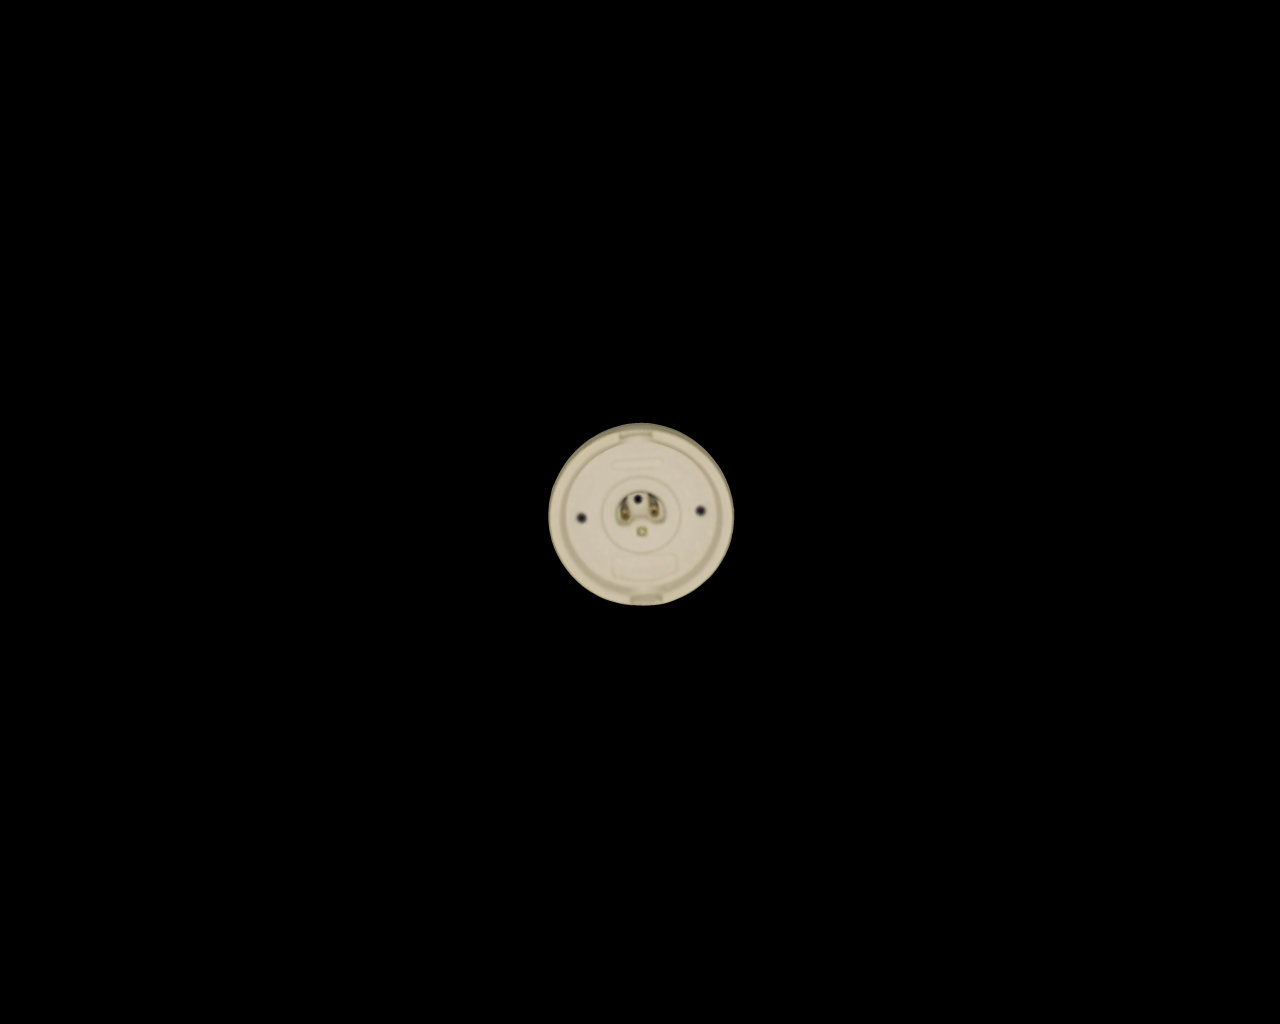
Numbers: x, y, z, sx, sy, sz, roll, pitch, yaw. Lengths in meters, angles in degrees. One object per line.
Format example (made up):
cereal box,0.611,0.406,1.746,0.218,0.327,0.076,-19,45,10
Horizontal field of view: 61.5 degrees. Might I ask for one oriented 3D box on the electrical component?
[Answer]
electrical component,0.001,-0.003,0.650,0.108,0.108,0.060,0,13,0
